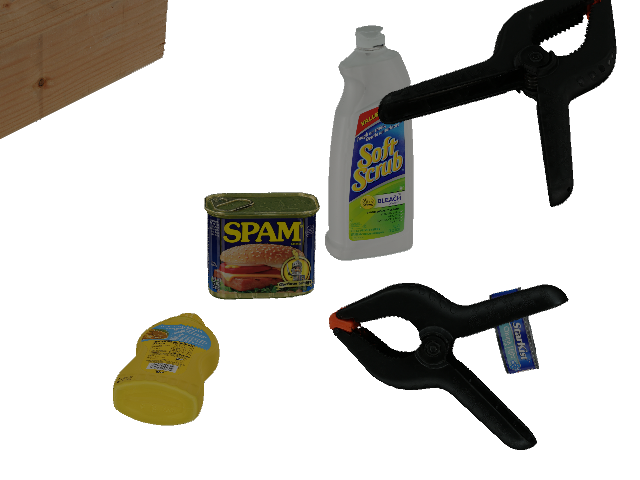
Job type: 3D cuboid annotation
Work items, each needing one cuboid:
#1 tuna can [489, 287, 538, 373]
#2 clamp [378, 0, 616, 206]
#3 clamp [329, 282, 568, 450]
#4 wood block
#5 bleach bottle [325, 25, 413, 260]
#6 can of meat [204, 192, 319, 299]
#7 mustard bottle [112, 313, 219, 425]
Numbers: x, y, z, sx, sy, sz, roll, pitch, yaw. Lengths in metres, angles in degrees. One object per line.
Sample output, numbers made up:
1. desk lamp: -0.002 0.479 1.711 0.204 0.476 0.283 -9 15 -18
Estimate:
1. tuna can: 0.199 0.093 1.098 0.034 0.086 0.086 -13 -3 11
2. clamp: 0.171 -0.121 0.820 0.165 0.209 0.036 38 -22 28
3. clamp: 0.090 0.086 0.778 0.172 0.120 0.039 4 1 20
4. wood block: -0.233 -0.178 0.922 0.090 0.091 0.205 30 43 21
5. bleach bottle: 0.050 -0.107 1.167 0.102 0.251 0.068 -8 25 -10
6. can of meat: -0.053 0.005 0.962 0.102 0.084 0.057 -1 20 -7
7. mustard bottle: -0.168 0.136 1.229 0.096 0.058 0.191 6 25 5
